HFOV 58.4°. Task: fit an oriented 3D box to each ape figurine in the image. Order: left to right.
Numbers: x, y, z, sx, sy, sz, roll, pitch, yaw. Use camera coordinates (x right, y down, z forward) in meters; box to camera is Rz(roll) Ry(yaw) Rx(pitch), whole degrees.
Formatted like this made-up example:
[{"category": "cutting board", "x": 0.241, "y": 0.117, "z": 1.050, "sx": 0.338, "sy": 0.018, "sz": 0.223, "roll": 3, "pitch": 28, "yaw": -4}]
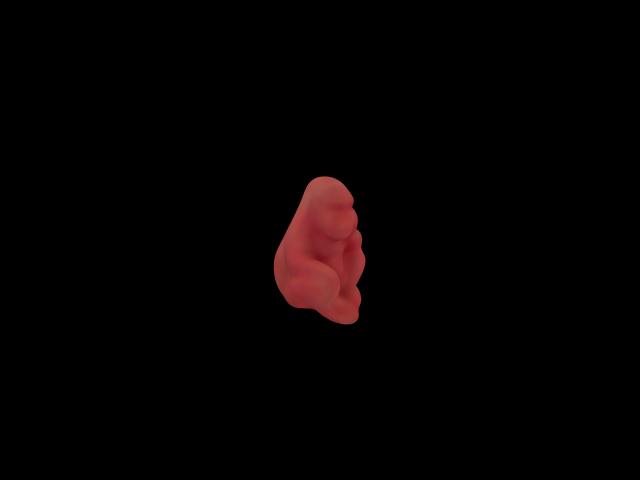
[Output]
[{"category": "ape figurine", "x": 0.004, "y": 0.001, "z": 0.400, "sx": 0.075, "sy": 0.092, "sz": 0.078, "roll": 20, "pitch": 32, "yaw": 36}]
